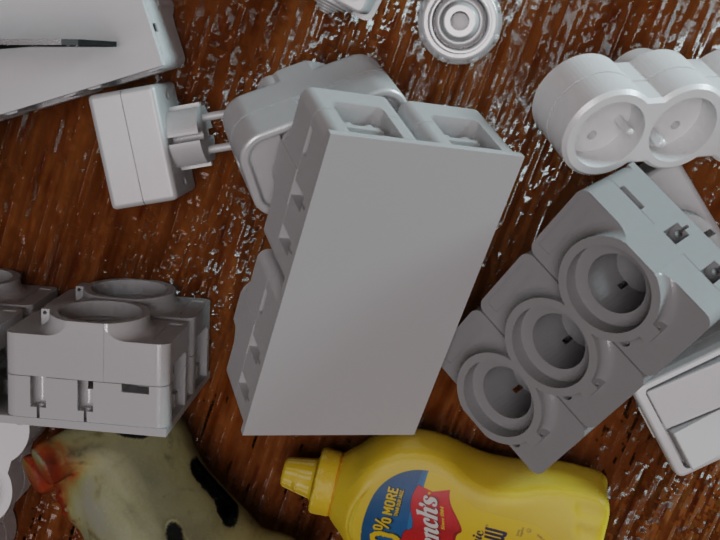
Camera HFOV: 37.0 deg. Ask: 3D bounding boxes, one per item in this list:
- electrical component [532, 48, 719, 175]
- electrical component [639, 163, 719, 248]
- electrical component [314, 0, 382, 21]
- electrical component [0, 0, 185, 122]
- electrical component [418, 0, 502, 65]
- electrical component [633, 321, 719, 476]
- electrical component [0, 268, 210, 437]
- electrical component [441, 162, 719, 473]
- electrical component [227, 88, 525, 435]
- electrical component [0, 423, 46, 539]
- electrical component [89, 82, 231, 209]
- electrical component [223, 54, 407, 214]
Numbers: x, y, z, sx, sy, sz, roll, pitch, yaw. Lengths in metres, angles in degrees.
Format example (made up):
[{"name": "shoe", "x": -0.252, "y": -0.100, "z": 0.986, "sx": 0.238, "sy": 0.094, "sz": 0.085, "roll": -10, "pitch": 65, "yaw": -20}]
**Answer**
[{"name": "electrical component", "x": 0.157, "y": -0.096, "z": 0.584, "sx": 0.138, "sy": 0.073, "sz": 0.052, "roll": -6, "pitch": 131, "yaw": -18}, {"name": "electrical component", "x": 0.176, "y": -0.015, "z": 0.596, "sx": 0.047, "sy": 0.075, "sz": 0.083, "roll": -32, "pitch": 97, "yaw": 11}, {"name": "electrical component", "x": -0.015, "y": -0.196, "z": 0.588, "sx": 0.100, "sy": 0.048, "sz": 0.099, "roll": 28, "pitch": 103, "yaw": -1}, {"name": "electrical component", "x": -0.186, "y": -0.138, "z": 0.610, "sx": 0.150, "sy": 0.061, "sz": 0.089, "roll": -15, "pitch": 100, "yaw": 8}, {"name": "electrical component", "x": 0.055, "y": -0.136, "z": 0.588, "sx": 0.048, "sy": 0.062, "sz": 0.048, "roll": 1, "pitch": 102, "yaw": 5}, {"name": "electrical component", "x": 0.209, "y": 0.067, "z": 0.619, "sx": 0.096, "sy": 0.061, "sz": 0.061, "roll": -28, "pitch": 98, "yaw": 10}, {"name": "electrical component", "x": -0.190, "y": 0.042, "z": 0.627, "sx": 0.186, "sy": 0.105, "sz": 0.060, "roll": 4, "pitch": 102, "yaw": 4}, {"name": "electrical component", "x": 0.117, "y": 0.030, "z": 0.573, "sx": 0.089, "sy": 0.062, "sz": 0.150, "roll": 49, "pitch": 133, "yaw": 14}, {"name": "electrical component", "x": 0.000, "y": 0.000, "z": 0.586, "sx": 0.105, "sy": 0.060, "sz": 0.186, "roll": 4, "pitch": 123, "yaw": -24}, {"name": "electrical component", "x": -0.241, "y": 0.134, "z": 0.668, "sx": 0.052, "sy": 0.073, "sz": 0.138, "roll": 20, "pitch": 103, "yaw": 1}, {"name": "electrical component", "x": -0.107, "y": -0.076, "z": 0.624, "sx": 0.077, "sy": 0.047, "sz": 0.065, "roll": -9, "pitch": 101, "yaw": 7}, {"name": "electrical component", "x": -0.024, "y": -0.078, "z": 0.599, "sx": 0.095, "sy": 0.059, "sz": 0.053, "roll": -21, "pitch": 129, "yaw": -6}]
